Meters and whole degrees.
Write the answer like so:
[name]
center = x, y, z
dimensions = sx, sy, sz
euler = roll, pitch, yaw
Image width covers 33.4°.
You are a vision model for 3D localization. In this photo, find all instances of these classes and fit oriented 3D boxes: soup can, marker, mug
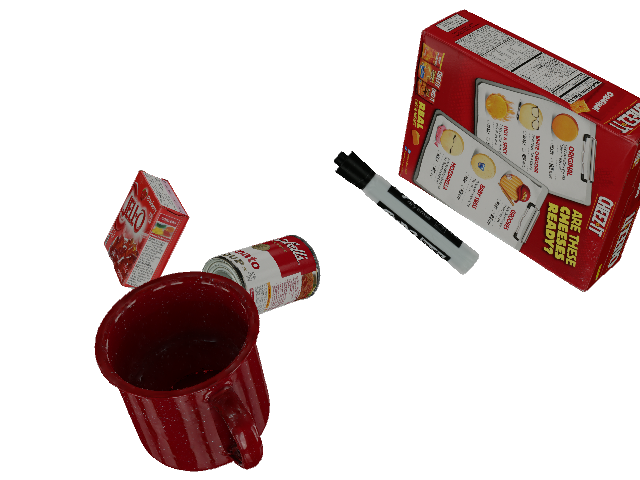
[soup can]
center = -0.060, 0.038, 1.060
dimensions = 0.102, 0.068, 0.069
euler = -16, 11, -43
[marker]
center = 0.059, -0.021, 0.745
dimensions = 0.121, 0.020, 0.020
euler = 39, -3, -3
[mug]
center = -0.067, 0.085, 0.610
dimensions = 0.093, 0.081, 0.117
euler = -32, 47, -22

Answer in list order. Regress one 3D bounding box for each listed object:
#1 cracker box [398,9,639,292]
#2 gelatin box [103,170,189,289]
[cracker box]
center = 0.177, -0.081, 0.928
dimensions = 0.214, 0.164, 0.072
euler = 34, 50, 27
[gelatin box]
center = -0.144, -0.008, 0.870
dimensions = 0.030, 0.073, 0.089
euler = 22, 14, -28
